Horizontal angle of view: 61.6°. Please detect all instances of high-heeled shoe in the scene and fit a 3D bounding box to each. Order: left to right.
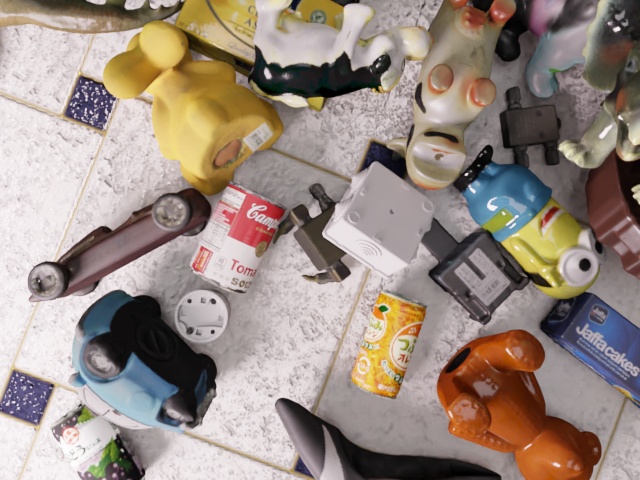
[{"bbox_3d":[0.077,0.226,0.569,0.145,0.086,0.248,-41,95,-6],"label":"high-heeled shoe"}]

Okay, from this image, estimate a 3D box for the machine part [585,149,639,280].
[{"bbox_3d":[0.358,-0.026,0.549,0.179,0.056,0.179,8,57,-13],"label":"machine part"}]

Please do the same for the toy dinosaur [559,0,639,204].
[{"bbox_3d":[0.358,-0.120,0.448,0.405,0.192,0.131,-5,47,-22],"label":"toy dinosaur"}]

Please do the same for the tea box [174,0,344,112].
[{"bbox_3d":[-0.053,-0.220,0.571,0.170,0.068,0.098,24,89,-1],"label":"tea box"}]

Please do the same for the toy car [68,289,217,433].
[{"bbox_3d":[-0.190,0.137,0.555,0.103,0.109,0.161,-40,103,21],"label":"toy car"}]

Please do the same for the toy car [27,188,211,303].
[{"bbox_3d":[-0.206,0.005,0.554,0.202,0.089,0.053,-28,91,-1],"label":"toy car"}]

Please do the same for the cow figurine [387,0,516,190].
[{"bbox_3d":[0.129,-0.146,0.557,0.085,0.127,0.195,14,80,-3],"label":"cow figurine"}]

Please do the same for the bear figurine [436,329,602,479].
[{"bbox_3d":[0.215,0.194,0.550,0.120,0.132,0.196,-43,85,-9],"label":"bear figurine"}]

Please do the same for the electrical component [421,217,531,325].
[{"bbox_3d":[0.159,0.025,0.588,0.075,0.048,0.119,-40,93,-3],"label":"electrical component"}]

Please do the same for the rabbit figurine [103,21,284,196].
[{"bbox_3d":[-0.144,-0.146,0.540,0.122,0.162,0.173,-40,73,10],"label":"rabbit figurine"}]

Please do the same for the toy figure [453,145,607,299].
[{"bbox_3d":[0.223,-0.017,0.575,0.180,0.089,0.082,44,93,7],"label":"toy figure"}]

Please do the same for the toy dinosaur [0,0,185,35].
[{"bbox_3d":[-0.374,-0.264,0.545,0.471,0.105,0.198,17,86,-6],"label":"toy dinosaur"}]

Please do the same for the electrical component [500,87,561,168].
[{"bbox_3d":[0.238,-0.127,0.604,0.063,0.021,0.094,-9,89,-2],"label":"electrical component"}]

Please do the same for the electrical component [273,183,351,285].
[{"bbox_3d":[0.000,-0.001,0.586,0.102,0.045,0.078,49,60,-4],"label":"electrical component"}]

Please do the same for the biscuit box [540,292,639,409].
[{"bbox_3d":[0.342,0.136,0.586,0.203,0.059,0.063,37,88,-1],"label":"biscuit box"}]

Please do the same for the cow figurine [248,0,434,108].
[{"bbox_3d":[0.019,-0.169,0.507,0.167,0.068,0.098,9,96,-2],"label":"cow figurine"}]

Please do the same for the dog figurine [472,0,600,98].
[{"bbox_3d":[0.263,-0.245,0.505,0.108,0.219,0.191,-43,92,-16],"label":"dog figurine"}]
